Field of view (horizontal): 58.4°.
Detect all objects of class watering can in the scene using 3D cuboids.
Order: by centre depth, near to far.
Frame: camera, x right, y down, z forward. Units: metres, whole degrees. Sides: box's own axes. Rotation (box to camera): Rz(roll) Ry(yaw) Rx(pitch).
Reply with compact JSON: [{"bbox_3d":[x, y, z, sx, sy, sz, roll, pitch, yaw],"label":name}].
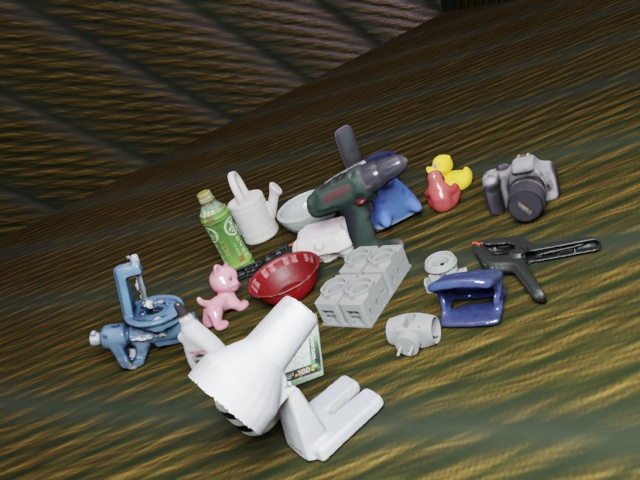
[{"bbox_3d":[-0.184,-0.097,1.506,0.173,0.194,0.100,-29,25,-11],"label":"watering can"}]

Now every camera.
[{"bbox_3d":[0.388,-0.100,1.125,0.142,0.101,0.137,-9,28,29],"label":"camera"}]

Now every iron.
[{"bbox_3d":[0.135,-0.123,1.344,0.118,0.142,0.257,-26,25,-6],"label":"iron"}]

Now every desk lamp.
[{"bbox_3d":[-0.046,0.196,0.778,0.204,0.214,0.117,-36,27,-24],"label":"desk lamp"}]

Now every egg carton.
[{"bbox_3d":[0.012,0.005,1.283,0.150,0.069,0.107,-14,26,20],"label":"egg carton"}]

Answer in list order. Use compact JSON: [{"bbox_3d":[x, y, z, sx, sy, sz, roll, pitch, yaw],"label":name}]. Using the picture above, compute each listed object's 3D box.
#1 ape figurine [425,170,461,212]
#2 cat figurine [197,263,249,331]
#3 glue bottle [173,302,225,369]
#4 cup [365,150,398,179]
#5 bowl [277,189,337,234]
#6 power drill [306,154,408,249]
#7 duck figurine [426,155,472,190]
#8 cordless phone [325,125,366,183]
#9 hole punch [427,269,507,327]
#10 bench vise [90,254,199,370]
[{"bbox_3d":[0.266,-0.114,1.270,0.077,0.092,0.076,-4,31,36],"label":"ape figurine"},{"bbox_3d":[-0.211,0.108,1.212,0.067,0.118,0.128,-1,33,40],"label":"cat figurine"},{"bbox_3d":[-0.213,0.179,1.007,0.078,0.173,0.037,-14,27,20],"label":"glue bottle"},{"bbox_3d":[0.163,-0.174,1.477,0.091,0.095,0.117,-20,25,9],"label":"cup"},{"bbox_3d":[-0.020,-0.062,1.438,0.167,0.075,0.167,-19,25,10],"label":"bowl"},{"bbox_3d":[0.096,-0.057,1.165,0.229,0.209,0.076,-12,27,23],"label":"power drill"},{"bbox_3d":[0.298,-0.159,1.340,0.104,0.086,0.077,-12,27,24],"label":"duck figurine"},{"bbox_3d":[0.056,-0.198,1.511,0.148,0.185,0.094,-32,26,-17],"label":"cordless phone"},{"bbox_3d":[0.235,0.077,0.916,0.108,0.091,0.101,-8,29,30],"label":"hole punch"},{"bbox_3d":[-0.376,0.148,1.153,0.208,0.220,0.121,-32,26,-17],"label":"bench vise"}]
